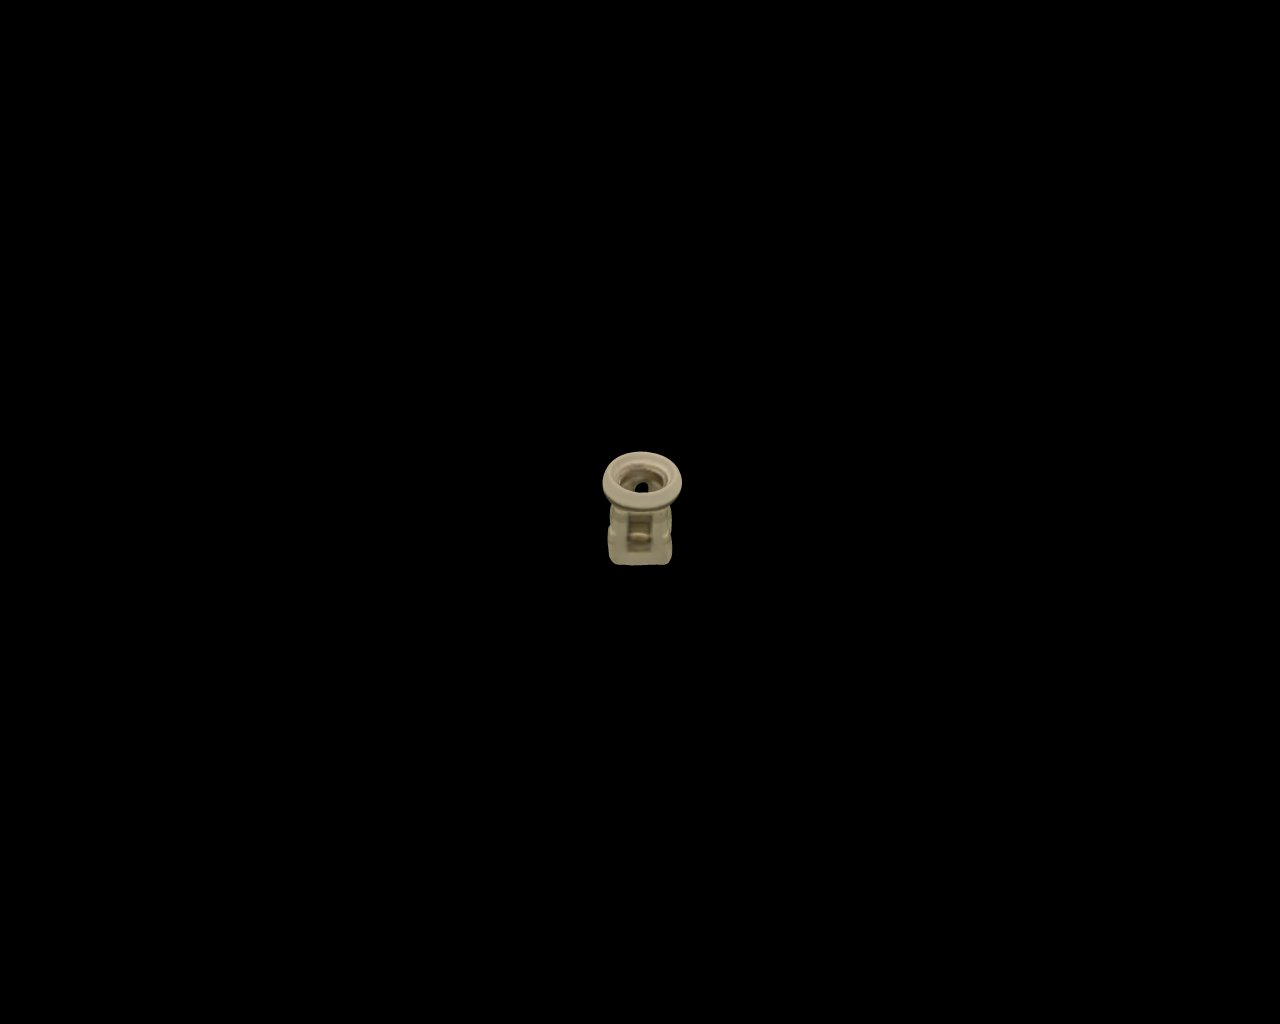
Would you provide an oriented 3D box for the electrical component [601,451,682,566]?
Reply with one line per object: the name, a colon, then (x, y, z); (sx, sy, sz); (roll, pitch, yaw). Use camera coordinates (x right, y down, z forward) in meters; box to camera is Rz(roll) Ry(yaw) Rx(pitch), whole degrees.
electrical component: (0.001, -0.003, 0.650); (0.048, 0.055, 0.066); (0, 37, 0)
